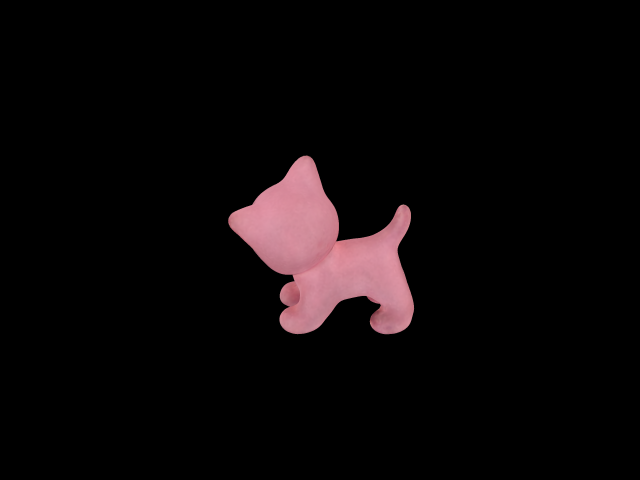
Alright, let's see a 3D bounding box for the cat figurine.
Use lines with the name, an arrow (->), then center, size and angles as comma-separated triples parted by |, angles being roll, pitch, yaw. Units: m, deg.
cat figurine -> 0.004, 0.001, 0.400 | 0.128, 0.118, 0.067 | -2, 23, -3
